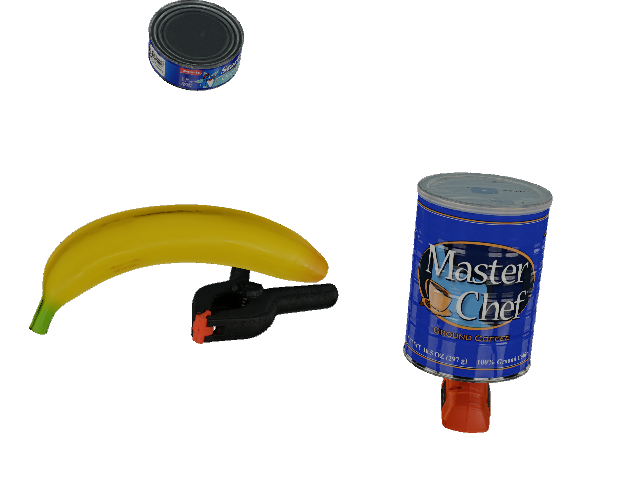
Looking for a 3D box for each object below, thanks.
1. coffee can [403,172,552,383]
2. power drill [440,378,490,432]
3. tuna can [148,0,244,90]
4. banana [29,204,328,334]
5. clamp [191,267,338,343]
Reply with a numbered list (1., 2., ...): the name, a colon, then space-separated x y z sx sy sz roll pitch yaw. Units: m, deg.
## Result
1. coffee can: 0.121 0.026 0.836 0.103 0.140 0.103 3 17 -1
2. power drill: 0.167 0.112 1.163 0.057 0.188 0.184 7 25 7
3. tuna can: -0.114 -0.177 0.969 0.086 0.086 0.034 0 -35 -12
4. banana: -0.092 0.008 0.687 0.197 0.070 0.037 -9 32 -12
5. clamp: -0.076 0.054 1.040 0.120 0.039 0.171 19 22 34
